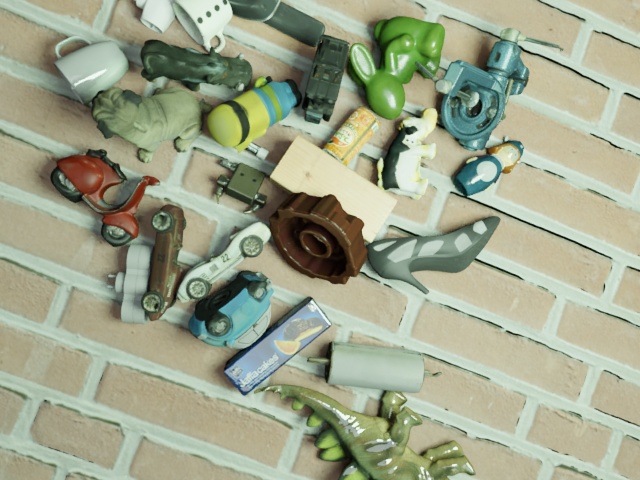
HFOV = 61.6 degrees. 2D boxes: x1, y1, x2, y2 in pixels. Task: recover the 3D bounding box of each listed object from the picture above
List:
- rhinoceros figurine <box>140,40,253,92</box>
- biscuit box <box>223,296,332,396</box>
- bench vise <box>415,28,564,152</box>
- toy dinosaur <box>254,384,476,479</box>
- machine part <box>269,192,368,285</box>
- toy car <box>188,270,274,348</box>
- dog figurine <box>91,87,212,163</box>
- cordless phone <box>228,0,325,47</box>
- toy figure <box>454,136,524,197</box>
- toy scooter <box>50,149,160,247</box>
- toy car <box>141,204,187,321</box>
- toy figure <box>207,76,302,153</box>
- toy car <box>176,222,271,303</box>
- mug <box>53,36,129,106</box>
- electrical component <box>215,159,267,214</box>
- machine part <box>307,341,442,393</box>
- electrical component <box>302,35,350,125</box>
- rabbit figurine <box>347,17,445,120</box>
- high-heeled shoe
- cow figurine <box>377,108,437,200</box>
[{"bbox_3d":[-0.211,-0.300,0.920,0.190,0.112,0.073,2,93,-29],"label":"rhinoceros figurine"},{"bbox_3d":[-0.076,0.187,0.959,0.203,0.059,0.063,-39,93,-4],"label":"biscuit box"},{"bbox_3d":[0.276,-0.266,0.927,0.129,0.240,0.223,43,118,33],"label":"bench vise"},{"bbox_3d":[0.104,0.371,0.956,0.471,0.105,0.198,40,90,1],"label":"toy dinosaur"},{"bbox_3d":[-0.002,-0.003,0.915,0.179,0.179,0.056,41,53,-4],"label":"machine part"},{"bbox_3d":[-0.143,0.132,0.942,0.162,0.109,0.102,-38,117,-15],"label":"toy car"},{"bbox_3d":[-0.268,-0.209,0.880,0.172,0.190,0.121,-36,93,-6],"label":"dog figurine"},{"bbox_3d":[-0.060,-0.445,0.967,0.184,0.089,0.146,23,85,-16],"label":"cordless phone"},{"bbox_3d":[0.324,-0.138,1.002,0.154,0.058,0.064,-34,121,-6],"label":"toy figure"},{"bbox_3d":[-0.360,-0.091,0.929,0.135,0.075,0.184,-42,97,-4],"label":"toy scooter"},{"bbox_3d":[-0.264,0.039,0.928,0.053,0.089,0.202,6,88,-2],"label":"toy car"},{"bbox_3d":[-0.115,-0.227,0.937,0.180,0.089,0.082,-32,75,-16],"label":"toy figure"},{"bbox_3d":[-0.171,0.039,0.945,0.202,0.073,0.056,-38,96,-5],"label":"toy car"},{"bbox_3d":[-0.395,-0.304,0.930,0.107,0.081,0.109,-36,86,-16],"label":"mug"},{"bbox_3d":[-0.141,-0.093,0.966,0.102,0.045,0.078,20,60,-8],"label":"electrical component"},{"bbox_3d":[0.097,0.229,0.967,0.243,0.079,0.079,7,89,-6],"label":"machine part"},{"bbox_3d":[0.006,-0.273,0.943,0.058,0.115,0.134,15,86,-3],"label":"electrical component"},{"bbox_3d":[0.126,-0.303,0.951,0.159,0.121,0.170,22,85,1],"label":"rabbit figurine"},{"bbox_3d":[0.209,0.000,0.998,0.249,0.086,0.145,-37,62,-21],"label":"high-heeled shoe"},{"bbox_3d":[0.159,-0.164,0.983,0.098,0.068,0.167,11,88,1],"label":"cow figurine"}]
